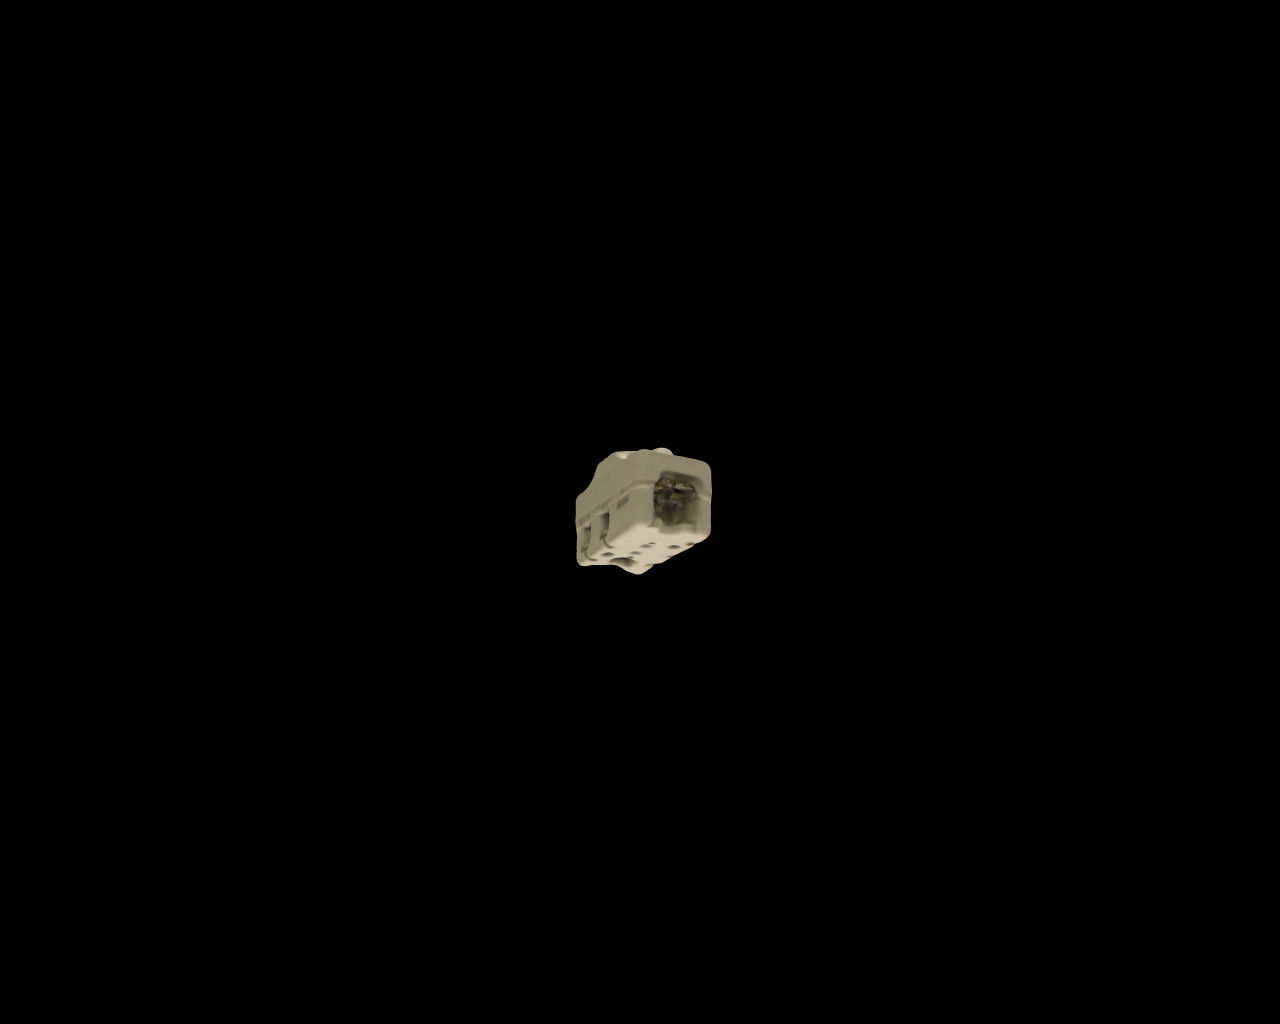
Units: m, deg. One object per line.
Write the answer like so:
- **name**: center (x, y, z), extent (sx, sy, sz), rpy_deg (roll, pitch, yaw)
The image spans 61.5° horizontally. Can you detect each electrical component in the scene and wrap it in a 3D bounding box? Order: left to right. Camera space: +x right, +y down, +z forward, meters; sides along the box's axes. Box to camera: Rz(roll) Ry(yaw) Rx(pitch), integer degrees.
- **electrical component**: center (0.001, -0.003, 0.650), extent (0.050, 0.056, 0.089), rpy_deg (10, -22, -26)
